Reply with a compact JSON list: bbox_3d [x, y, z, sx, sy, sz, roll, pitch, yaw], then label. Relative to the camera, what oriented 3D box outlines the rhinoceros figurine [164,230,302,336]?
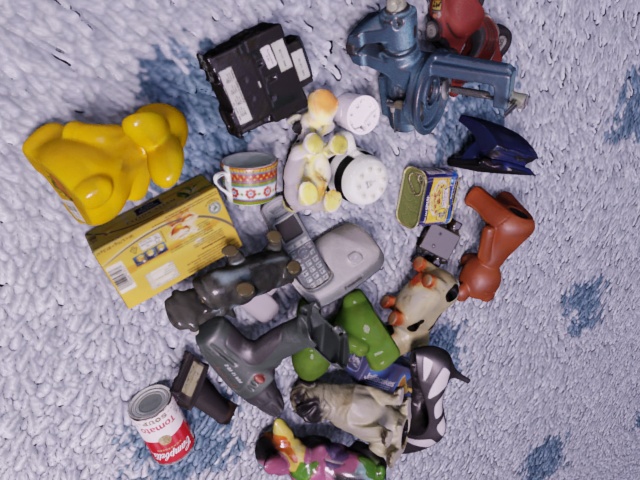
[{"bbox_3d":[-0.115,0.057,0.720,0.190,0.073,0.112,-25,167,-31],"label":"rhinoceros figurine"}]

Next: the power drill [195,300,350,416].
[{"bbox_3d":[-0.060,0.180,0.817,0.207,0.086,0.231,-21,125,29],"label":"power drill"}]

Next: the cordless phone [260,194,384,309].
[{"bbox_3d":[-0.001,-0.003,0.822,0.146,0.089,0.184,-33,105,-15],"label":"cordless phone"}]

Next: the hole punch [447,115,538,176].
[{"bbox_3d":[0.295,-0.157,0.907,0.142,0.116,0.092,9,98,-34],"label":"hole punch"}]

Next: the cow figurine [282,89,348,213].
[{"bbox_3d":[-0.014,-0.122,0.753,0.068,0.098,0.167,8,86,-31],"label":"cow figurine"}]

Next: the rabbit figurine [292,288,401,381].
[{"bbox_3d":[0.023,0.167,0.885,0.170,0.121,0.159,-33,122,3],"label":"rabbit figurine"}]

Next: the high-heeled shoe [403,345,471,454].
[{"bbox_3d":[0.167,0.298,0.980,0.145,0.086,0.248,27,109,-24],"label":"high-heeled shoe"}]

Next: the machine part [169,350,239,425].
[{"bbox_3d":[-0.176,0.233,0.817,0.039,0.084,0.138,-13,135,22],"label":"machine part"}]

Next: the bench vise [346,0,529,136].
[{"bbox_3d":[0.161,-0.230,0.725,0.129,0.241,0.223,-47,146,-36],"label":"bench vise"}]

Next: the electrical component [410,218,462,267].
[{"bbox_3d":[0.215,0.005,0.972,0.078,0.045,0.102,20,98,-7],"label":"electrical component"}]

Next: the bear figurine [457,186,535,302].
[{"bbox_3d":[0.310,0.016,1.006,0.120,0.132,0.195,3,128,-31],"label":"bear figurine"}]

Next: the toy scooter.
[{"bbox_3d":[0.214,-0.299,0.816,0.183,0.075,0.135,29,96,-41],"label":"toy scooter"}]

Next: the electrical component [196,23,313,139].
[{"bbox_3d":[-0.075,-0.209,0.689,0.134,0.058,0.114,-30,125,-17],"label":"electrical component"}]

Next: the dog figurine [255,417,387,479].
[{"bbox_3d":[-0.005,0.383,0.931,0.219,0.192,0.108,44,49,-41],"label":"dog figurine"}]

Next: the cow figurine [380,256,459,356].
[{"bbox_3d":[0.178,0.134,0.973,0.127,0.086,0.194,23,115,-25],"label":"cow figurine"}]

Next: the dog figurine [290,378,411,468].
[{"bbox_3d":[0.054,0.307,0.947,0.121,0.191,0.172,-60,145,-40],"label":"dog figurine"}]

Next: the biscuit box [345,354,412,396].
[{"bbox_3d":[0.134,0.251,1.020,0.202,0.059,0.062,26,96,-36],"label":"biscuit box"}]

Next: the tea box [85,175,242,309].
[{"bbox_3d":[-0.200,-0.001,0.699,0.170,0.068,0.098,-30,124,-18],"label":"tea box"}]

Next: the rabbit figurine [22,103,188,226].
[{"bbox_3d":[-0.219,-0.105,0.607,0.173,0.162,0.121,-41,115,-31],"label":"rabbit figurine"}]
